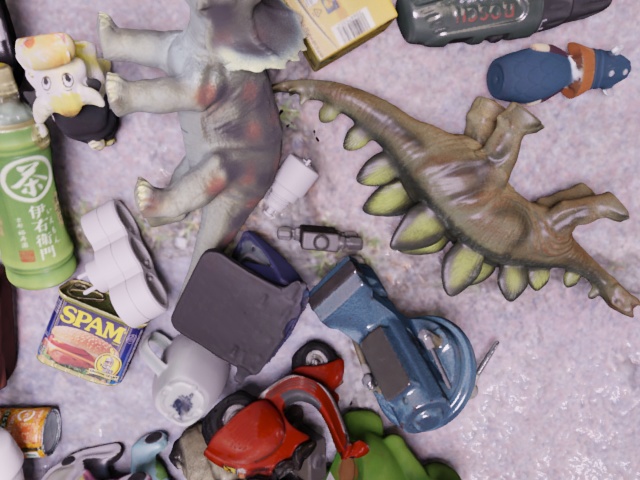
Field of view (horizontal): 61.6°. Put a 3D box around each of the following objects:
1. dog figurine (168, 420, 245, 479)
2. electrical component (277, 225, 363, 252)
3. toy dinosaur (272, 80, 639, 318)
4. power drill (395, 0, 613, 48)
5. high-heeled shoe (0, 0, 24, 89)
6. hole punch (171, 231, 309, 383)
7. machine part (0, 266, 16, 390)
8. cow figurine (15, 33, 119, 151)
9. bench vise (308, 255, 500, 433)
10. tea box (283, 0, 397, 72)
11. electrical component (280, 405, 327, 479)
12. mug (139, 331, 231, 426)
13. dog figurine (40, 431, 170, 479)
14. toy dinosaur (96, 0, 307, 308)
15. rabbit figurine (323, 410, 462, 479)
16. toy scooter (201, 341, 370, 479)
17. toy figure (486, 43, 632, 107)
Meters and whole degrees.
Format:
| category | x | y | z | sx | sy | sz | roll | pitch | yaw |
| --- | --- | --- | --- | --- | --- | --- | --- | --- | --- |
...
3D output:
| category | x | y | z | sx | sy | sz | roll | pitch | yaw |
| --- | --- | --- | --- | --- | --- | --- | --- | --- | --- |
| dog figurine | -0.068 | 0.280 | 0.591 | 0.172 | 0.121 | 0.190 | -17 | 73 | 0 |
| electrical component | -0.001 | -0.002 | 0.598 | 0.094 | 0.063 | 0.021 | 5 | 99 | -5 |
| toy dinosaur | 0.154 | -0.057 | 0.585 | 0.471 | 0.105 | 0.198 | 40 | 98 | -2 |
| power drill | 0.181 | -0.313 | 0.564 | 0.232 | 0.086 | 0.207 | -17 | 107 | 1 |
| high-heeled shoe | -0.365 | -0.145 | 0.520 | 0.145 | 0.086 | 0.248 | -11 | 116 | -23 |
| hole punch | -0.076 | 0.064 | 0.570 | 0.116 | 0.092 | 0.142 | 34 | 111 | 4 |
| machine part | -0.435 | 0.094 | 0.551 | 0.201 | 0.087 | 0.201 | 6 | 107 | -6 |
| cow figurine | -0.233 | -0.134 | 0.506 | 0.068 | 0.167 | 0.098 | -14 | 99 | -8 |
| bench vise | 0.096 | 0.119 | 0.589 | 0.240 | 0.224 | 0.129 | 32 | 99 | -39 |
| tea box | -0.006 | -0.275 | 0.553 | 0.098 | 0.068 | 0.169 | -29 | 99 | -1 |
| electrical component | -0.031 | 0.252 | 0.636 | 0.045 | 0.078 | 0.102 | -7 | 107 | -35 |
| mug | -0.150 | 0.145 | 0.588 | 0.081 | 0.107 | 0.109 | -42 | 102 | 1 |
| dog figurine | -0.213 | 0.351 | 0.617 | 0.192 | 0.108 | 0.219 | -14 | 103 | -3 |
| toy dinosaur | -0.099 | -0.108 | 0.535 | 0.192 | 0.131 | 0.404 | -12 | 131 | -12 |
| rabbit figurine | 0.106 | 0.283 | 0.622 | 0.170 | 0.159 | 0.121 | 18 | 87 | -22 |
| toy scooter | -0.026 | 0.202 | 0.577 | 0.184 | 0.075 | 0.135 | -31 | 62 | -26 |
| toy figure | 0.266 | -0.187 | 0.595 | 0.154 | 0.064 | 0.058 | -8 | 62 | -8 |
